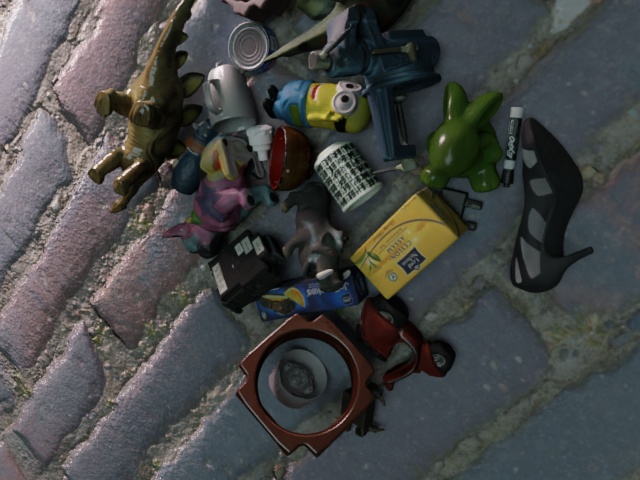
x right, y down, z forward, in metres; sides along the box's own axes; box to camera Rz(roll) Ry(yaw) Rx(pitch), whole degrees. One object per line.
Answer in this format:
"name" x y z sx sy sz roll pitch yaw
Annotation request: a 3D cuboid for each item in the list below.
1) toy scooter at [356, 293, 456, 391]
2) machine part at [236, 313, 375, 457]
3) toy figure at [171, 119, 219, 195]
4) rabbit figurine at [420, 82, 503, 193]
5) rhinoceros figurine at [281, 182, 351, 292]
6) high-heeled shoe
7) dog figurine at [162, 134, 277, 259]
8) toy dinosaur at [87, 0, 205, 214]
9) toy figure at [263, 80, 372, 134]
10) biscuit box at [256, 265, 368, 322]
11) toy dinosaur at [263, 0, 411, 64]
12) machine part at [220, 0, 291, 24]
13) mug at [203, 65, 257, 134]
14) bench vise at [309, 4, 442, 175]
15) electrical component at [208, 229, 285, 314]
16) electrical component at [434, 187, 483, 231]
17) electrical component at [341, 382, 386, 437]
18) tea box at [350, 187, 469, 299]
"toy scooter" 0.127 0.186 0.925 0.184 0.075 0.135 42 114 5
"machine part" -0.024 0.243 0.916 0.201 0.087 0.201 -40 76 -17
"toy figure" -0.235 -0.160 1.017 0.058 0.064 0.154 45 114 41
"rabbit figurine" 0.211 -0.139 0.775 0.121 0.170 0.159 18 107 18
"rhinoceros figurine" -0.002 -0.003 0.912 0.112 0.073 0.190 -21 69 32
"high-heeled shoe" 0.321 -0.047 0.819 0.145 0.086 0.248 -35 65 54
"dog figurine" -0.205 -0.072 0.998 0.219 0.108 0.191 -25 90 27
"toy dinosaur" -0.292 -0.233 0.946 0.105 0.198 0.471 33 121 4
"toy figure" -0.001 -0.223 0.896 0.180 0.089 0.082 7 86 24
"biscuit box" -0.018 0.097 0.973 0.203 0.063 0.059 -14 96 25
"toy dinosaur" 0.085 -0.395 0.813 0.192 0.131 0.404 36 122 -1
"machine part" -0.098 -0.451 0.886 0.180 0.056 0.179 -1 89 37
"mug" -0.170 -0.254 0.952 0.081 0.109 0.107 -17 80 32
"bench vise" 0.095 -0.216 0.791 0.129 0.223 0.240 -4 99 50
"electrical component" -0.130 0.050 0.977 0.134 0.058 0.115 -38 48 12
"electrical component" 0.212 -0.050 0.872 0.094 0.021 0.063 17 106 18
"electrical component" 0.080 0.311 0.986 0.078 0.045 0.102 11 103 50
"tea box" 0.142 0.006 0.872 0.098 0.068 0.169 47 123 9
